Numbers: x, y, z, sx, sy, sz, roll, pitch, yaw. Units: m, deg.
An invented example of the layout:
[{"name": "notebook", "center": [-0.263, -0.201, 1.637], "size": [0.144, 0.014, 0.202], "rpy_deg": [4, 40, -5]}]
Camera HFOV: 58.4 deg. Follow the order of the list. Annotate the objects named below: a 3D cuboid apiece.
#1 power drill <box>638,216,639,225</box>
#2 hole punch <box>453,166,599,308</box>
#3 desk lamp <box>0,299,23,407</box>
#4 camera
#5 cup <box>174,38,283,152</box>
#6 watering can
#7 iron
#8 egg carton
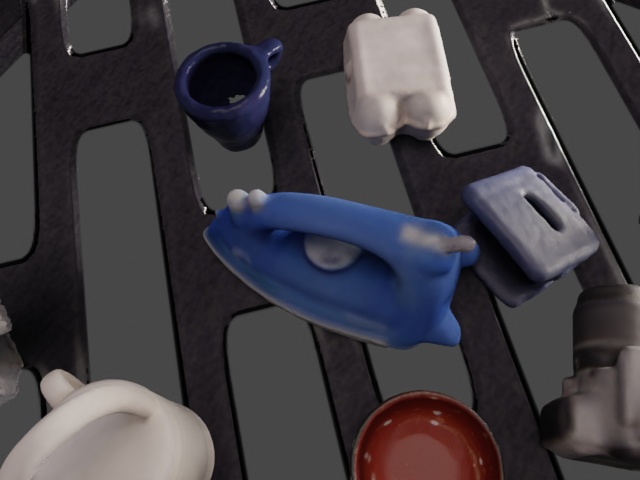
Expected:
[{"name": "power drill", "center": [0.347, -0.039, 0.440], "size": [0.076, 0.208, 0.229], "rpy_deg": [-30, 67, -9]}, {"name": "hole punch", "center": [0.180, -0.014, 0.504], "size": [0.101, 0.091, 0.108], "rpy_deg": [-32, 68, -10]}, {"name": "desk lamp", "center": [-0.317, 0.075, 0.431], "size": [0.203, 0.214, 0.117], "rpy_deg": [-35, 68, -11]}, {"name": "camera", "center": [0.253, 0.105, 0.441], "size": [0.143, 0.101, 0.137], "rpy_deg": [6, 67, 7]}, {"name": "cup", "center": [-0.080, -0.142, 0.576], "size": [0.118, 0.095, 0.091], "rpy_deg": [-43, 70, -14]}, {"name": "watering can", "center": [-0.137, 0.152, 0.395], "size": [0.172, 0.194, 0.101], "rpy_deg": [19, 69, 12]}, {"name": "iron", "center": [0.004, 0.002, 0.481], "size": [0.258, 0.141, 0.119], "rpy_deg": [14, 68, 10]}, {"name": "egg carton", "center": [0.078, -0.170, 0.592], "size": [0.107, 0.069, 0.150], "rpy_deg": [-6, 66, 1]}]
